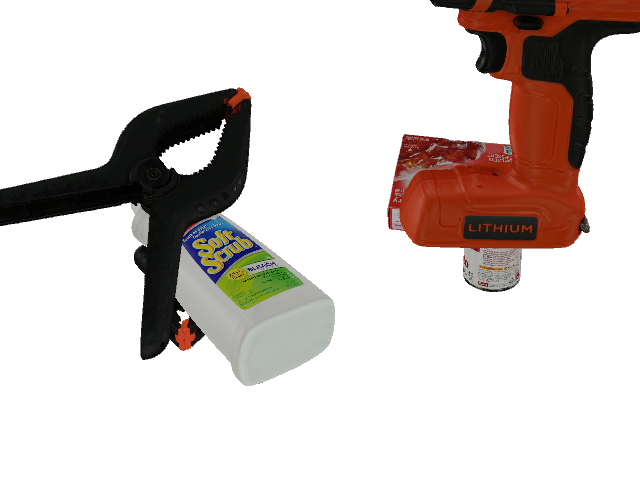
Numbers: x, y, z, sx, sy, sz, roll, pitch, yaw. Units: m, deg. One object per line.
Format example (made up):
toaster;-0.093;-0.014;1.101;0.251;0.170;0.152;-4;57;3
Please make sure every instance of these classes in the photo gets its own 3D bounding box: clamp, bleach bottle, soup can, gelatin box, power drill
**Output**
clamp;-0.135;0.051;1.154;0.120;0.039;0.171;-13;39;-7
clamp;-0.109;-0.026;0.724;0.209;0.165;0.036;-41;-17;-27
bleach bottle;-0.100;0.023;0.944;0.102;0.068;0.251;-20;41;-33
soup can;0.197;-0.002;1.207;0.068;0.102;0.068;-1;32;1
gelatin box;0.098;-0.039;0.780;0.089;0.073;0.030;7;-37;10
power drill;0.090;-0.085;0.574;0.184;0.188;0.057;2;35;-4
